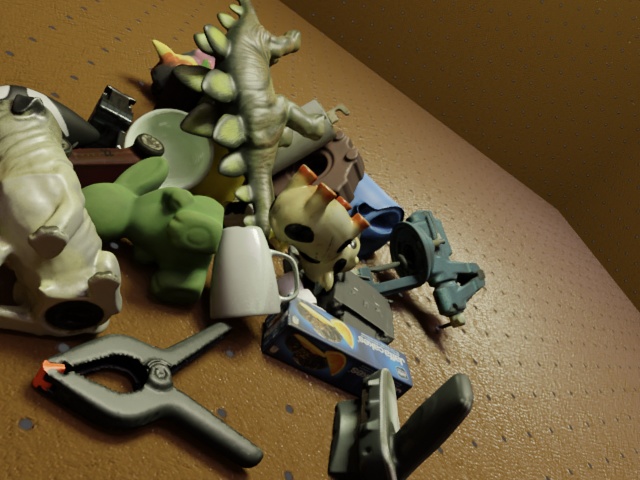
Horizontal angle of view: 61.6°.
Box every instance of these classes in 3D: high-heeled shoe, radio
[{"bbox_3d":[-0.332,-0.092,0.571,0.248,0.086,0.145,-7,50,-48],"label":"high-heeled shoe"},{"bbox_3d":[-0.171,-0.210,0.922,0.073,0.131,0.229,51,27,20],"label":"radio"}]

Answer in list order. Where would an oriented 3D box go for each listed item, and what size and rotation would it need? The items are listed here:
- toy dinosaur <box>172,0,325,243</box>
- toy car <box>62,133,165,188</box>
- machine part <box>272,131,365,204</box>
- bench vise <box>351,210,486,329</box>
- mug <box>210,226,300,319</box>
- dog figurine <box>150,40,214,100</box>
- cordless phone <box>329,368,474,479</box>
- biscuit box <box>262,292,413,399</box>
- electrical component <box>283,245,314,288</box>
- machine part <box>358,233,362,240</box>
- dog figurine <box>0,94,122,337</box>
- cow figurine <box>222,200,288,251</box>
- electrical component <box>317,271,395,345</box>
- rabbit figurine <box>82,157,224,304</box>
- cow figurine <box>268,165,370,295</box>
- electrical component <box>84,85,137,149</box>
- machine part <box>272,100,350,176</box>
[{"bbox_3d":[-0.101,-0.181,0.770,0.198,0.105,0.471,-1,72,-41],"label":"toy dinosaur"},{"bbox_3d":[-0.271,-0.084,0.635,0.053,0.089,0.202,46,28,15],"label":"toy car"},{"bbox_3d":[-0.012,-0.116,0.939,0.179,0.179,0.056,63,0,38],"label":"machine part"},{"bbox_3d":[0.160,0.062,0.941,0.241,0.129,0.223,-11,85,-22],"label":"bench vise"},{"bbox_3d":[-0.080,0.037,0.640,0.110,0.107,0.081,-5,-4,-9],"label":"mug"},{"bbox_3d":[-0.218,-0.324,1.002,0.108,0.191,0.219,50,11,6],"label":"dog figurine"},{"bbox_3d":[0.096,0.187,0.595,0.089,0.184,0.147,31,27,-9],"label":"cordless phone"},{"bbox_3d":[0.026,0.147,0.700,0.202,0.063,0.059,30,29,-21],"label":"biscuit box"},{"bbox_3d":[-0.025,0.048,0.836,0.063,0.021,0.094,27,28,-27],"label":"electrical component"},{"bbox_3d":[0.021,0.004,0.864,0.039,0.084,0.138,28,9,37],"label":"machine part"},{"bbox_3d":[-0.249,-0.022,0.503,0.121,0.172,0.191,-11,50,-9],"label":"dog figurine"},{"bbox_3d":[-0.082,-0.032,0.836,0.098,0.068,0.167,42,27,14],"label":"cow figurine"},{"bbox_3d":[0.052,0.112,0.800,0.115,0.058,0.134,33,26,-11],"label":"electrical component"},{"bbox_3d":[-0.201,-0.030,0.618,0.170,0.121,0.159,16,39,-16],"label":"rabbit figurine"},{"bbox_3d":[-0.002,-0.002,0.730,0.086,0.127,0.194,51,7,35],"label":"cow figurine"},{"bbox_3d":[-0.292,-0.150,0.733,0.047,0.075,0.119,27,32,-28],"label":"electrical component"},{"bbox_3d":[-0.062,-0.163,0.907,0.079,0.243,0.079,58,-1,1],"label":"machine part"}]
